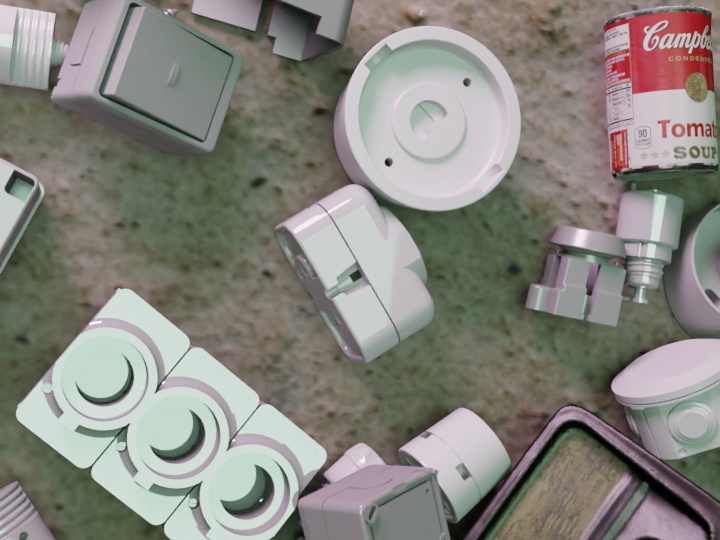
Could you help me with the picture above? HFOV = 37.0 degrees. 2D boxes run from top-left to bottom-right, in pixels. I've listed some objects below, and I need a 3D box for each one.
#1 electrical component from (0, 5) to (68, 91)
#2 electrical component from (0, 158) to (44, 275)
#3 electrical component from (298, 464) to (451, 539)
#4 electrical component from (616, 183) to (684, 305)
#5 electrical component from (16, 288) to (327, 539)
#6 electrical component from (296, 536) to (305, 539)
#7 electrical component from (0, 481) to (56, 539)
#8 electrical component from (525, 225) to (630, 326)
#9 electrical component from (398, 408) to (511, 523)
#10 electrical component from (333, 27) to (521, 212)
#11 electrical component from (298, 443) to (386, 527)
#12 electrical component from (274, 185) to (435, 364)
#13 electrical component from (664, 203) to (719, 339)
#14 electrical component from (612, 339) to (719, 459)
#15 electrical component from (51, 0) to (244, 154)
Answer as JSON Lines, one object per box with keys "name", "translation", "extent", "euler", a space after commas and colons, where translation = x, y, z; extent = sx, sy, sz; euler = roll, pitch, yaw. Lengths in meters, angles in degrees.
{"name": "electrical component", "translation": [-0.202, -0.125, 0.597], "extent": [0.081, 0.043, 0.043], "euler": [6, 86, -15]}
{"name": "electrical component", "translation": [-0.243, -0.025, 0.575], "extent": [0.109, 0.056, 0.108], "euler": [28, 81, -12]}
{"name": "electrical component", "translation": [0.011, 0.161, 0.591], "extent": [0.062, 0.061, 0.096], "euler": [-17, 97, -44]}
{"name": "electrical component", "translation": [0.187, -0.017, 0.700], "extent": [0.040, 0.040, 0.078], "euler": [10, 85, -15]}
{"name": "electrical component", "translation": [-0.105, 0.091, 0.605], "extent": [0.150, 0.062, 0.089], "euler": [41, 78, -10]}
{"name": "electrical component", "translation": [-0.010, 0.187, 0.638], "extent": [0.078, 0.040, 0.040], "euler": [43, 78, -10]}
{"name": "electrical component", "translation": [-0.191, 0.153, 0.589], "extent": [0.043, 0.043, 0.081], "euler": [-32, 96, -14]}
{"name": "electrical component", "translation": [0.142, 0.003, 0.685], "extent": [0.066, 0.048, 0.055], "euler": [11, 92, -15]}
{"name": "electrical component", "translation": [0.058, 0.117, 0.654], "extent": [0.047, 0.055, 0.055], "euler": [-36, 97, -17]}
{"name": "electrical component", "translation": [0.036, -0.087, 0.651], "extent": [0.108, 0.060, 0.108], "euler": [1, 88, -15]}
{"name": "electrical component", "translation": [-0.010, 0.134, 0.644], "extent": [0.061, 0.035, 0.035], "euler": [-41, 98, -10]}
{"name": "electrical component", "translation": [0.000, 0.000, 0.641], "extent": [0.059, 0.054, 0.095], "euler": [-32, 96, -14]}
{"name": "electrical component", "translation": [0.255, 0.001, 0.719], "extent": [0.099, 0.064, 0.099], "euler": [1, 77, -6]}
{"name": "electrical component", "translation": [0.205, 0.080, 0.682], "extent": [0.080, 0.080, 0.051], "euler": [-26, 100, -15]}
{"name": "electrical component", "translation": [-0.110, -0.105, 0.601], "extent": [0.096, 0.061, 0.061], "euler": [23, 82, -37]}
